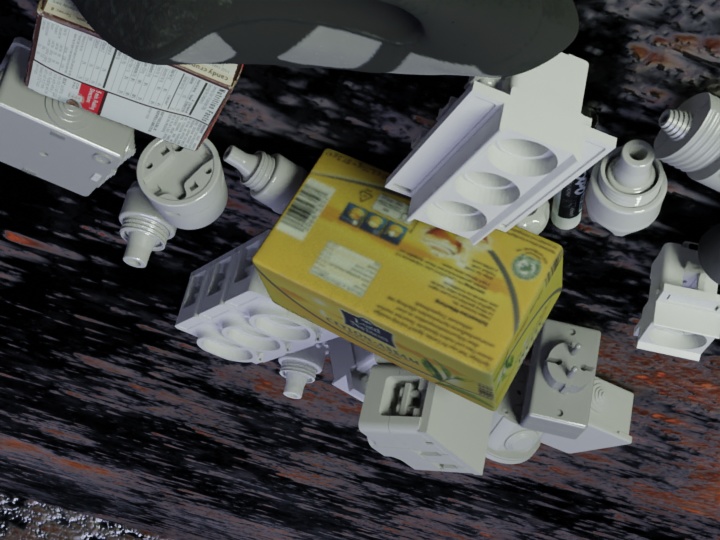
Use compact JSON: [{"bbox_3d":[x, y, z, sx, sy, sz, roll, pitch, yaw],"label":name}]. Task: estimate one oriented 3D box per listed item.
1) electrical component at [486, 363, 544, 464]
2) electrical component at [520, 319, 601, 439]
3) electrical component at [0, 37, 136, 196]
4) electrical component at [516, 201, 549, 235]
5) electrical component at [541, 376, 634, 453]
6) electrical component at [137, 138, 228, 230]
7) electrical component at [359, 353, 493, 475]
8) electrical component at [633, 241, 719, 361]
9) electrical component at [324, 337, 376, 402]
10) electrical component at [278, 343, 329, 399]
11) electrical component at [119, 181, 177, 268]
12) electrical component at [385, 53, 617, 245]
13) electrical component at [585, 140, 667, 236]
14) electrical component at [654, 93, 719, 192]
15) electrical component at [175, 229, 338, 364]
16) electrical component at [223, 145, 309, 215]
[{"bbox_3d":[0.123,0.118,0.907,0.080,0.080,0.051,19,130,-11],"label":"electrical component"},{"bbox_3d":[0.161,0.080,0.843,0.047,0.083,0.075,13,157,2],"label":"electrical component"},{"bbox_3d":[-0.196,-0.094,0.691,0.100,0.048,0.100,24,156,-23],"label":"electrical component"},{"bbox_3d":[0.099,-0.030,0.691,0.035,0.035,0.061,14,159,-1],"label":"electrical component"},{"bbox_3d":[0.188,0.126,0.977,0.100,0.048,0.100,24,155,-22],"label":"electrical component"},{"bbox_3d":[-0.117,-0.058,0.723,0.055,0.055,0.047,11,160,7],"label":"electrical component"},{"bbox_3d":[0.055,0.060,0.772,0.062,0.150,0.089,-3,151,33],"label":"electrical component"},{"bbox_3d":[0.211,0.019,0.702,0.042,0.063,0.081,13,157,5],"label":"electrical component"},{"bbox_3d":[0.009,0.073,0.929,0.064,0.081,0.042,-36,133,24],"label":"electrical component"},{"bbox_3d":[-0.057,0.090,1.014,0.048,0.062,0.048,12,157,5],"label":"electrical component"},{"bbox_3d":[-0.157,-0.033,0.792,0.043,0.062,0.043,12,157,5],"label":"electrical component"},{"bbox_3d":[0.073,-0.068,0.581,0.079,0.063,0.121,19,156,-13],"label":"electrical component"},{"bbox_3d":[0.151,-0.050,0.605,0.043,0.043,0.062,10,156,9],"label":"electrical component"},{"bbox_3d":[0.189,-0.062,0.554,0.081,0.043,0.043,22,156,-18],"label":"electrical component"},{"bbox_3d":[-0.080,0.030,0.892,0.089,0.061,0.150,25,154,-25],"label":"electrical component"},{"bbox_3d":[-0.062,-0.062,0.708,0.061,0.035,0.035,30,152,-27],"label":"electrical component"}]
